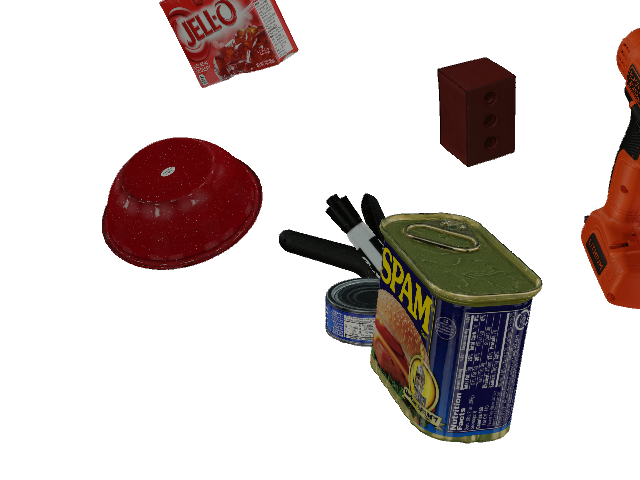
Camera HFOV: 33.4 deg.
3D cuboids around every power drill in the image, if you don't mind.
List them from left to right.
[{"bbox_3d":[0.250,-0.043,0.792,0.057,0.188,0.184,4,35,-2],"label":"power drill"}]

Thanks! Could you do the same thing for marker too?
[{"bbox_3d":[0.044,0.016,0.760,0.020,0.121,0.020,-37,-7,-5],"label":"marker"}]

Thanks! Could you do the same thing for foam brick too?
[{"bbox_3d":[0.141,-0.117,0.960,0.053,0.078,0.051,-18,34,-16],"label":"foam brick"}]

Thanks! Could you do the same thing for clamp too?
[{"bbox_3d":[0.064,0.027,1.233,0.164,0.036,0.210,-19,50,-38],"label":"clamp"}]

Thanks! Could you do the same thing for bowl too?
[{"bbox_3d":[-0.139,-0.049,1.023,0.162,0.162,0.055,0,-42,13],"label":"bowl"}]

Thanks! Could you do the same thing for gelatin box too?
[{"bbox_3d":[-0.069,-0.159,0.791,0.089,0.073,0.030,-8,26,43],"label":"gelatin box"}]

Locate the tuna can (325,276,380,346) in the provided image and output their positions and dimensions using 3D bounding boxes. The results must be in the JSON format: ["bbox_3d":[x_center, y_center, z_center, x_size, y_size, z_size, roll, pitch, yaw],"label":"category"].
[{"bbox_3d":[0.046,0.063,0.966,0.086,0.034,0.086,-1,19,0],"label":"tuna can"}]

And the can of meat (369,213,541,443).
[{"bbox_3d":[0.064,0.043,0.547,0.057,0.084,0.102,-3,24,-17],"label":"can of meat"}]
